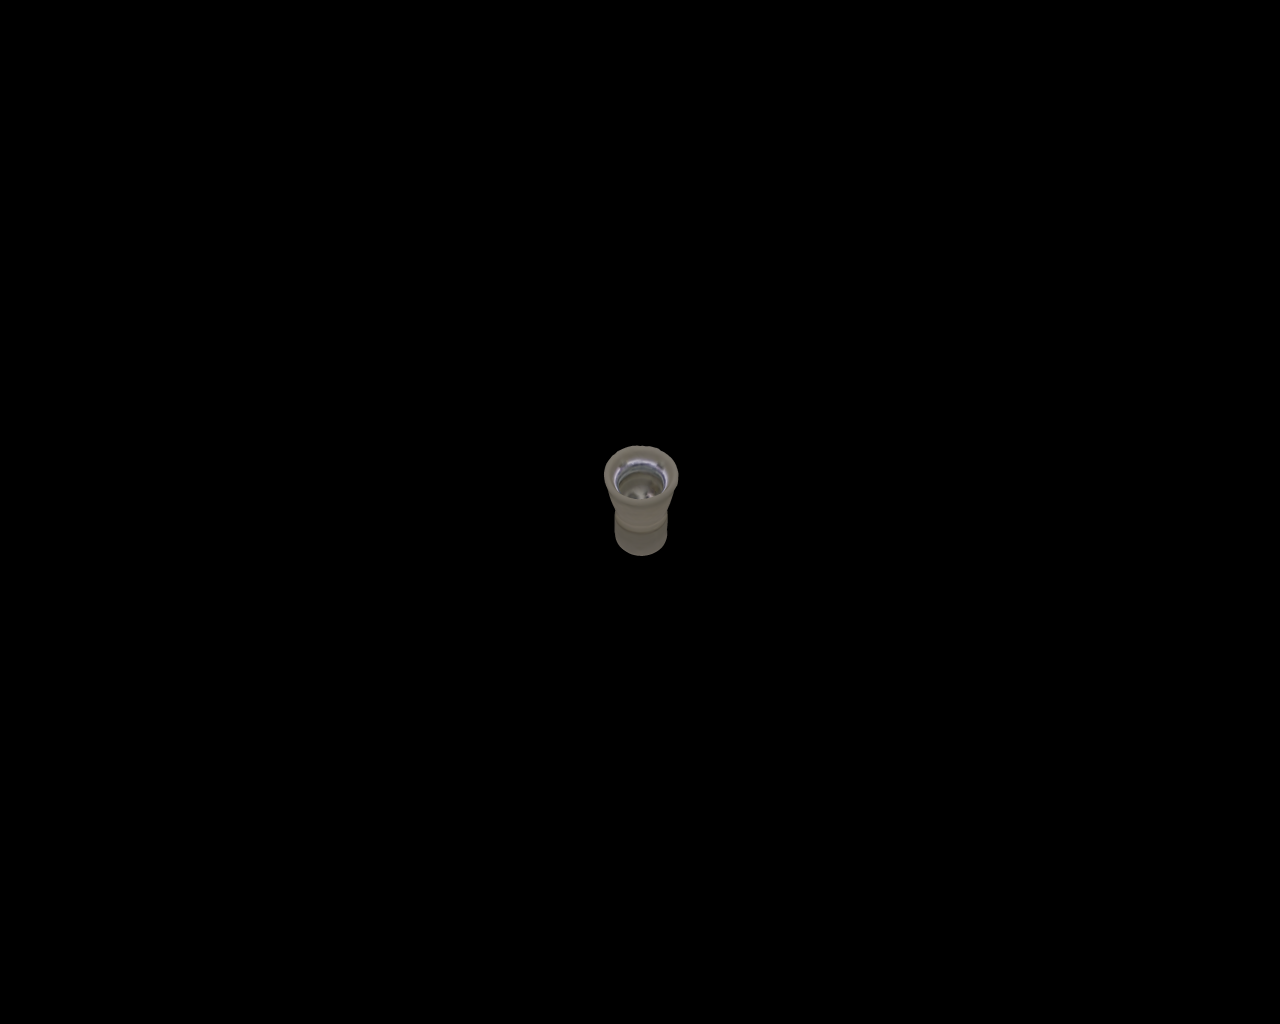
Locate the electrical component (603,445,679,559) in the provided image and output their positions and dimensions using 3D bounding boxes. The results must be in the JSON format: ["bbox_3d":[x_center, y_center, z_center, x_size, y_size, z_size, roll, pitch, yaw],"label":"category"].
[{"bbox_3d":[0.001,-0.003,0.650,0.044,0.044,0.065,0,-40,0],"label":"electrical component"}]
